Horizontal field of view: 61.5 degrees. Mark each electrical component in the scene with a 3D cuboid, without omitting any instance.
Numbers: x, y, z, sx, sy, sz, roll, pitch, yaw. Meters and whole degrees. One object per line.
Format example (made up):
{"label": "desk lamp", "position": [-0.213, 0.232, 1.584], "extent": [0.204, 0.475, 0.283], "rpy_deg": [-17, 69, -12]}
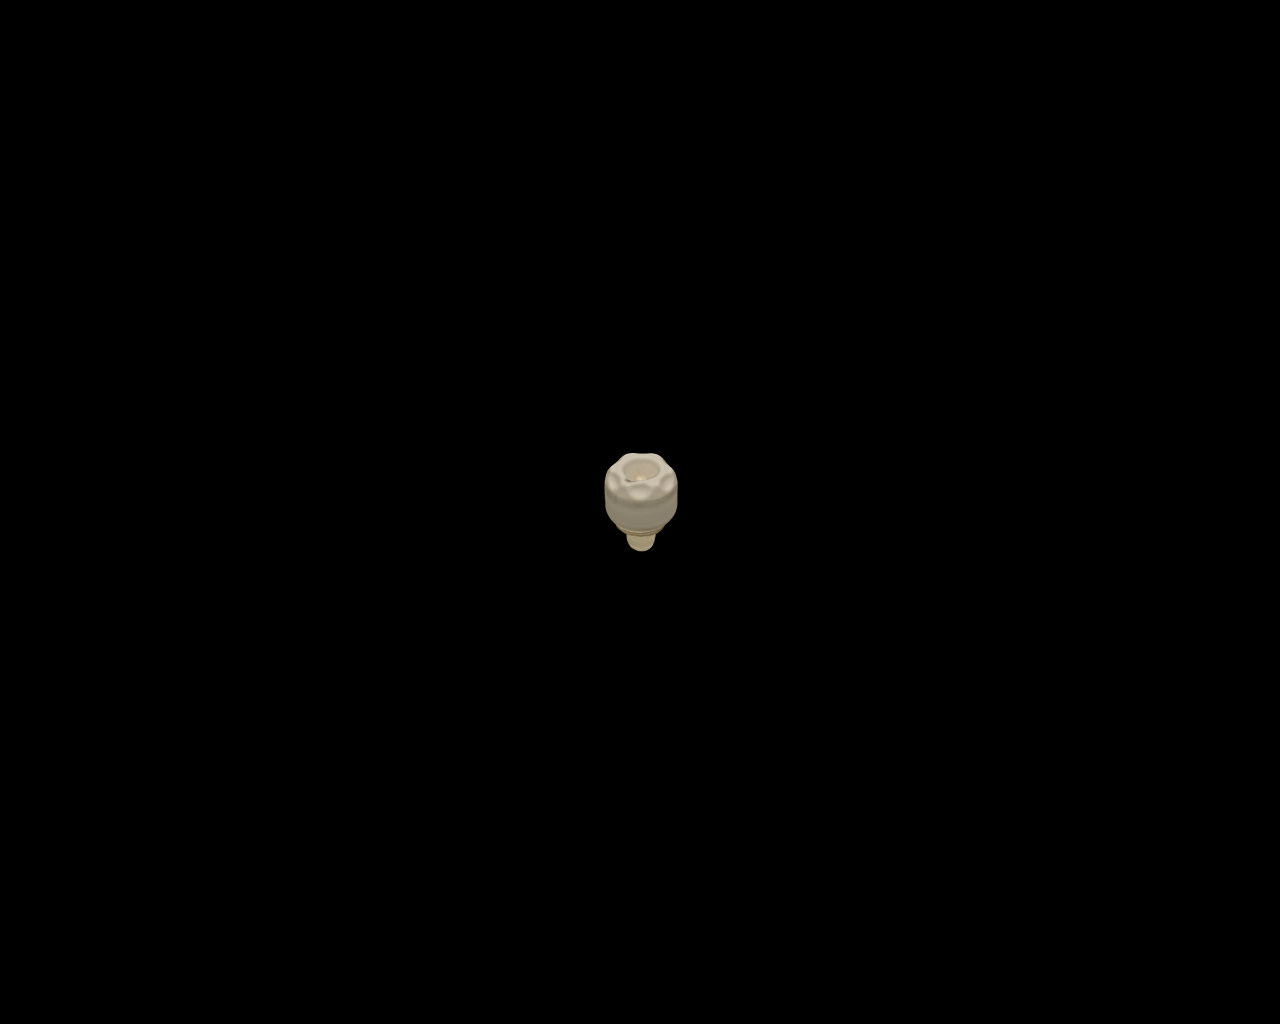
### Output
{"label": "electrical component", "position": [0.001, -0.003, 0.650], "extent": [0.043, 0.062, 0.043], "rpy_deg": [0, 39, 0]}
